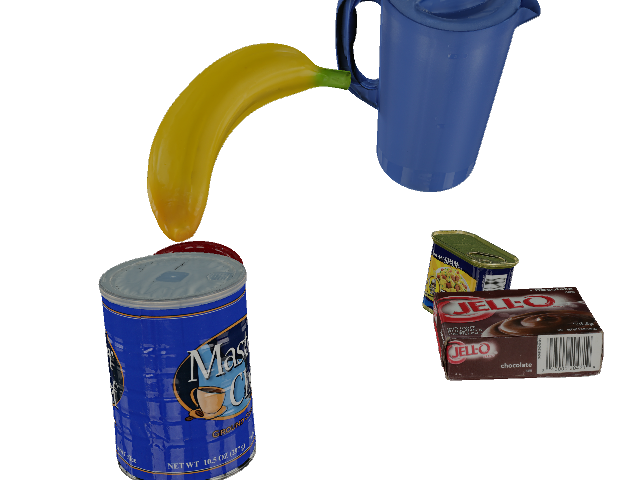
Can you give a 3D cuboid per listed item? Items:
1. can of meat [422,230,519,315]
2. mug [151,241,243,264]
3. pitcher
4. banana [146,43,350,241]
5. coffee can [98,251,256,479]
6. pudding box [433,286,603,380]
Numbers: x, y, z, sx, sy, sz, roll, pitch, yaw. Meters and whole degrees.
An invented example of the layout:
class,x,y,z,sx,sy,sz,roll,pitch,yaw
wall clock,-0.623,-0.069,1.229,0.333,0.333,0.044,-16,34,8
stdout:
class,x,y,z,sx,sy,sz,roll,pitch,yaw
can of meat,0.156,0.045,1.130,0.057,0.084,0.102,-3,21,-31
mug,-0.109,0.066,0.966,0.093,0.081,0.117,-17,37,-20
pitcher,0.107,-0.165,1.064,0.144,0.243,0.149,-31,59,-25
banana,-0.053,-0.071,0.623,0.070,0.037,0.197,22,44,19
coffee can,-0.101,0.090,0.766,0.103,0.140,0.103,-2,17,0
pudding box,0.142,0.067,0.786,0.113,0.039,0.090,-1,19,1
